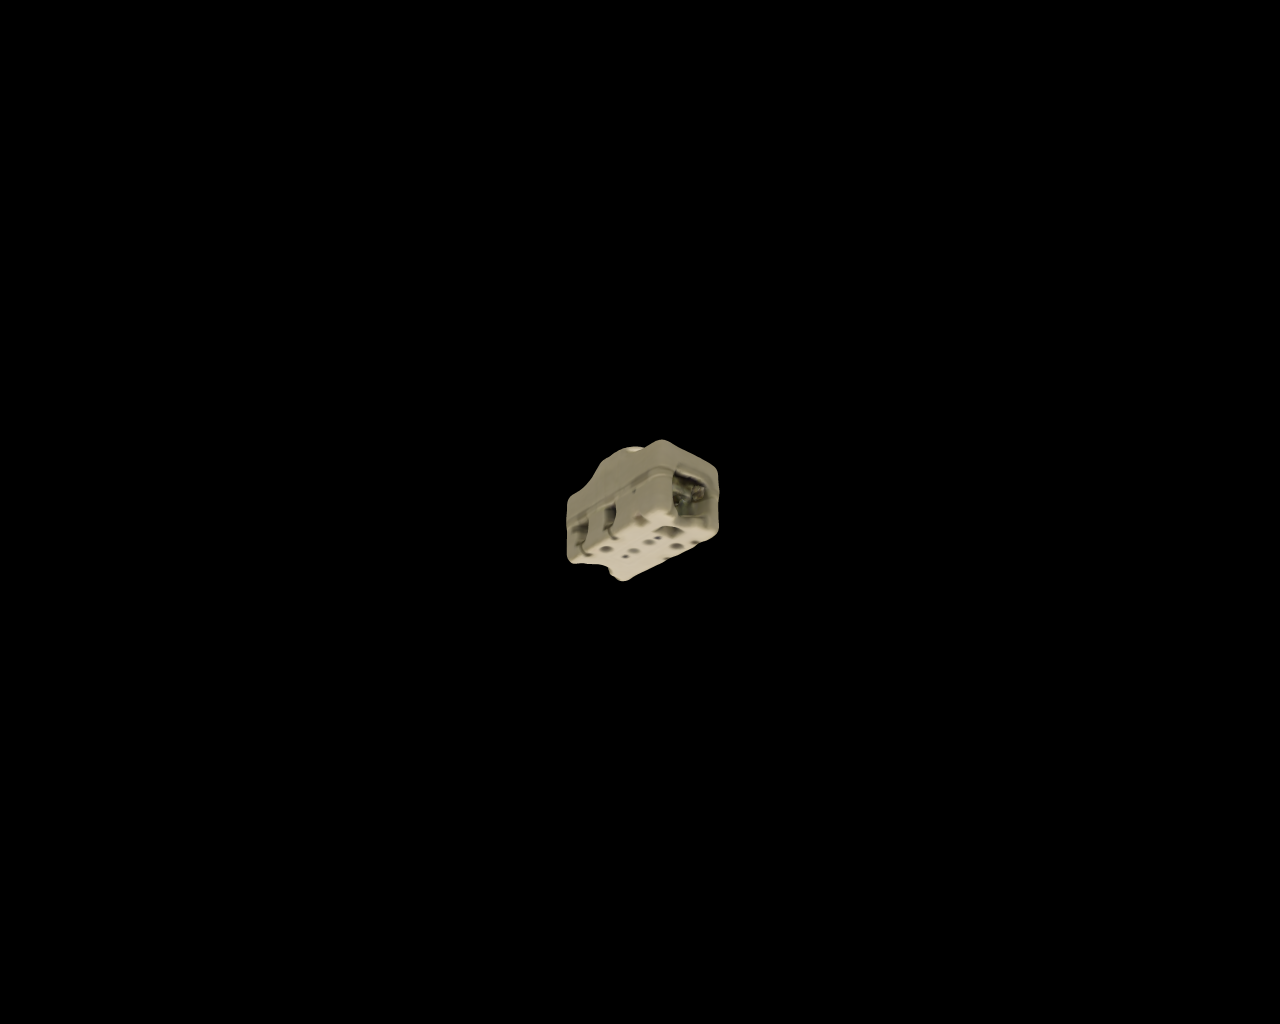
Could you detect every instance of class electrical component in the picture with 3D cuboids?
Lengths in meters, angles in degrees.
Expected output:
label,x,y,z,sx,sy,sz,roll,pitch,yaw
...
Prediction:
label,x,y,z,sx,sy,sz,roll,pitch,yaw
electrical component,0.001,-0.003,0.650,0.050,0.056,0.089,24,-38,-34
